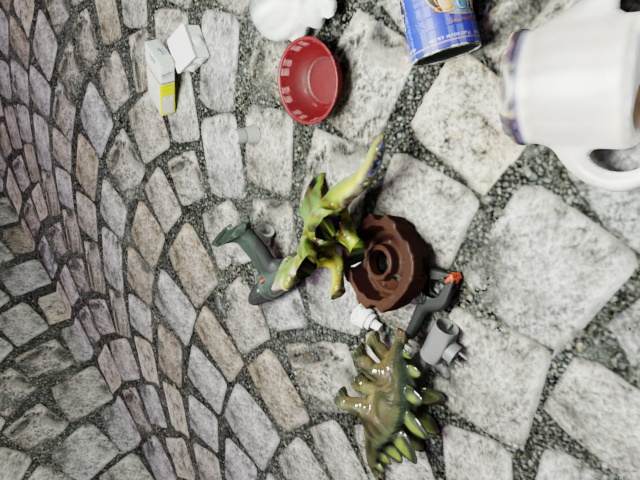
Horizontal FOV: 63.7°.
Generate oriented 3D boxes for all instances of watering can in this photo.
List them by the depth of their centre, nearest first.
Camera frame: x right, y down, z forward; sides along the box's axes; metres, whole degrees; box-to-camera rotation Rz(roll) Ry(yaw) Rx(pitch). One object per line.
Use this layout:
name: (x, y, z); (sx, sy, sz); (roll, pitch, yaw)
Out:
watering can: (0.330, -0.231, 0.619); (0.225, 0.105, 0.344); (10, 110, 43)

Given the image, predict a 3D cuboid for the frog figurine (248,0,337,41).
frog figurine: (-0.046, -0.417, 0.943); (0.161, 0.124, 0.134); (30, 157, 25)

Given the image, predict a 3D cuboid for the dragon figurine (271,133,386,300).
dragon figurine: (0.003, -0.049, 0.977); (0.404, 0.122, 0.247); (-64, 28, 22)
